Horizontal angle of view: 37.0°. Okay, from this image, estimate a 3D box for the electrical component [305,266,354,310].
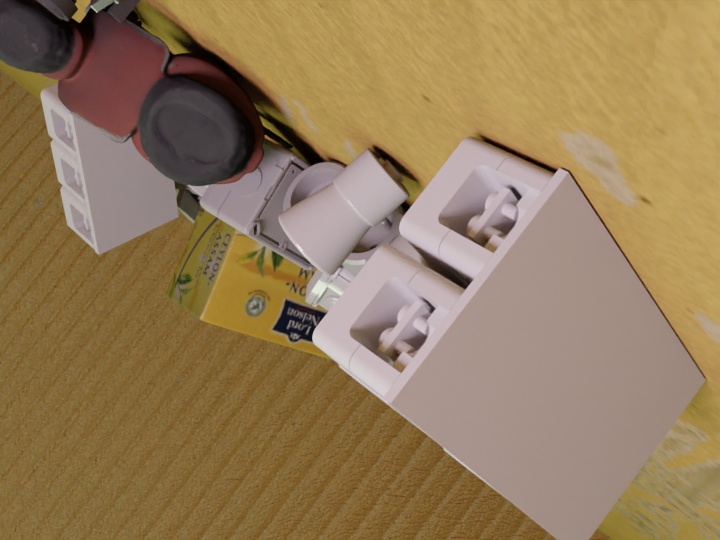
[{"bbox_3d":[0.000,0.000,0.762,0.051,0.080,0.080,33,175,-1],"label":"electrical component"}]

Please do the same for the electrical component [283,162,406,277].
[{"bbox_3d":[0.017,-0.012,0.683,0.138,0.052,0.073,34,173,36],"label":"electrical component"}]

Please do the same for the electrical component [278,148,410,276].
[{"bbox_3d":[-0.006,-0.034,0.581,0.044,0.065,0.044,48,-171,-10],"label":"electrical component"}]

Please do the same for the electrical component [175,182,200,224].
[{"bbox_3d":[-0.141,-0.079,1.090,0.063,0.078,0.121,14,168,14],"label":"electrical component"}]

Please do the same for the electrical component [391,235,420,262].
[{"bbox_3d":[0.057,0.012,0.562,0.099,0.064,0.099,38,175,4],"label":"electrical component"}]

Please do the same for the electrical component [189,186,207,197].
[{"bbox_3d":[-0.121,-0.088,0.909,0.062,0.061,0.096,39,175,-9],"label":"electrical component"}]

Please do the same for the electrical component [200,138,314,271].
[{"bbox_3d":[-0.055,-0.047,0.745,0.061,0.061,0.096,30,179,36],"label":"electrical component"}]

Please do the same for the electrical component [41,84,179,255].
[{"bbox_3d":[-0.225,-0.104,0.970,0.062,0.089,0.150,36,142,35],"label":"electrical component"}]

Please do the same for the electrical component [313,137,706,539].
[{"bbox_3d":[0.071,0.038,0.471,0.060,0.105,0.186,33,172,43],"label":"electrical component"}]
